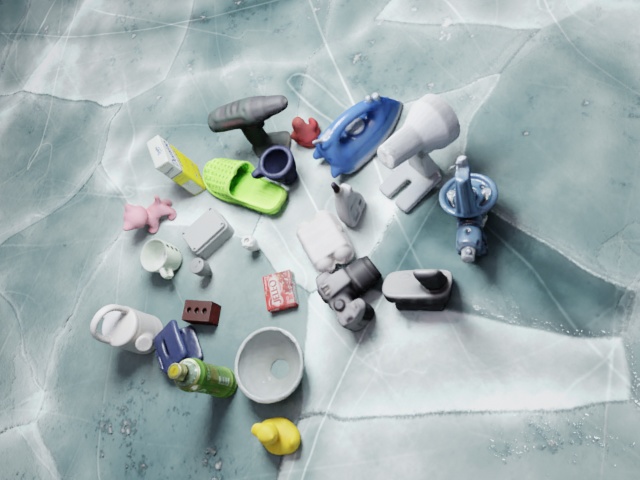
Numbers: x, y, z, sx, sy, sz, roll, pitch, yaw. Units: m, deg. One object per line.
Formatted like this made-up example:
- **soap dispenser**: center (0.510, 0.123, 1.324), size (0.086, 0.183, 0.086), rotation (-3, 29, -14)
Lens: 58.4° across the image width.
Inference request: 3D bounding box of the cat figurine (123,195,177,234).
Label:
- **cat figurine**: center (-0.465, -0.072, 1.523), size (0.128, 0.118, 0.067), rotation (-39, 62, 3)

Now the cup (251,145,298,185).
- **cup**: center (-0.107, -0.172, 1.443), size (0.117, 0.095, 0.091), rotation (-27, 64, 9)

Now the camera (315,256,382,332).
- **camera**: center (0.074, 0.107, 1.269), size (0.137, 0.101, 0.143), rotation (-38, 63, 4)

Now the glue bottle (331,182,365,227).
- **glue bottle**: center (0.057, -0.093, 1.309), size (0.037, 0.173, 0.078), rotation (19, 78, 25)

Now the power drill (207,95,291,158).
- **power drill**: center (-0.153, -0.288, 1.439), size (0.229, 0.209, 0.075), rotation (-3, 69, 19)

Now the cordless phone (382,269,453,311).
- **cordless phone**: center (0.195, 0.084, 1.186), size (0.147, 0.185, 0.094), rotation (-5, 69, 18)

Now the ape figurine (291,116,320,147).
- **ape figurine**: center (-0.043, -0.283, 1.462), size (0.077, 0.092, 0.076), rotation (-23, 64, 11)

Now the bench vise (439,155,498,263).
- **bench vise**: center (0.315, -0.068, 1.179), size (0.121, 0.220, 0.207), rotation (-19, 65, 13)

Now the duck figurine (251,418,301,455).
- **duck figurine**: center (-0.098, 0.419, 1.224), size (0.104, 0.086, 0.077), rotation (13, 76, 24)

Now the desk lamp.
- **desk lamp**: center (0.212, -0.192, 1.266), size (0.203, 0.214, 0.117), rotation (-46, 62, -1)

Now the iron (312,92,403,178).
- **iron**: center (0.089, -0.279, 1.385), size (0.258, 0.142, 0.118), rotation (-44, 62, 0)

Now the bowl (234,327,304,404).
- **bowl**: center (-0.103, 0.283, 1.283), size (0.167, 0.075, 0.167), rotation (-7, 68, 18)

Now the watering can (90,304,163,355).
- **watering can**: center (-0.465, 0.211, 1.374), size (0.172, 0.194, 0.101), rotation (3, 72, 21)

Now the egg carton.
- **egg carton**: center (0.012, 0.005, 1.347), size (0.107, 0.069, 0.150), rotation (-34, 63, 6)

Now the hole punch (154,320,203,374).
- **hole punch**: center (-0.350, 0.261, 1.372), size (0.101, 0.091, 0.108), rotation (-31, 63, 7)
